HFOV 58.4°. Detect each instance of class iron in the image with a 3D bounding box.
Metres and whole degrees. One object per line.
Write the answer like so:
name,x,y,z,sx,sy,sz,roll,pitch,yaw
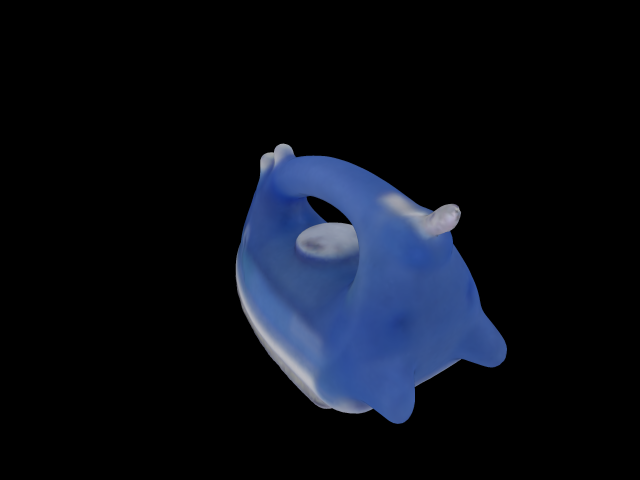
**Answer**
iron,0.004,0.001,0.400,0.119,0.141,0.257,-19,34,-31
